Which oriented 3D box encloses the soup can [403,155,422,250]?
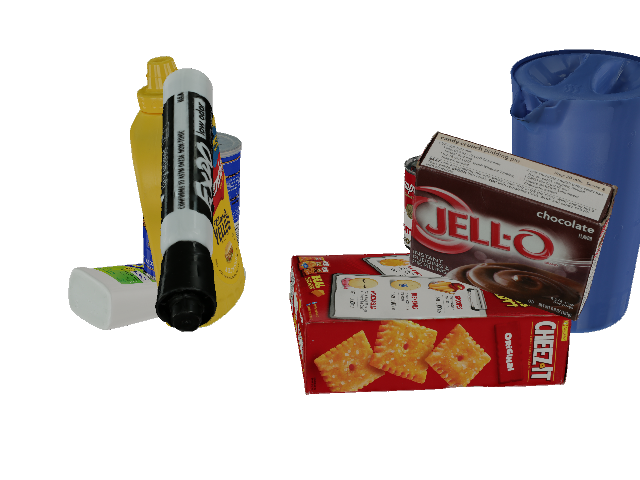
[{"bbox_3d":[0.132,-0.042,1.259,0.068,0.102,0.068,-1,25,0],"label":"soup can"}]

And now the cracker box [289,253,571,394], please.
[{"bbox_3d":[0.085,0.067,0.915,0.213,0.072,0.164,-1,18,-6],"label":"cracker box"}]

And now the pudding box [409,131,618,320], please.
[{"bbox_3d":[0.111,-0.008,0.635,0.113,0.039,0.090,17,-37,16],"label":"pudding box"}]

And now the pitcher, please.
[{"bbox_3d":[0.243,-0.046,0.969,0.149,0.243,0.145,3,29,10],"label":"pitcher"}]

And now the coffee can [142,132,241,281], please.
[{"bbox_3d":[-0.134,-0.036,1.110,0.103,0.140,0.103,2,19,-1],"label":"coffee can"}]

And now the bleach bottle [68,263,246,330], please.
[{"bbox_3d":[-0.211,0.061,1.460,0.250,0.068,0.103,-10,26,-44],"label":"bleach bottle"}]

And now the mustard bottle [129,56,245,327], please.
[{"bbox_3d":[-0.100,-0.039,0.779,0.058,0.191,0.096,-1,25,17],"label":"mustard bottle"}]

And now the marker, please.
[{"bbox_3d":[-0.045,-0.017,0.364,0.020,0.020,0.121,0,44,-7],"label":"marker"}]
